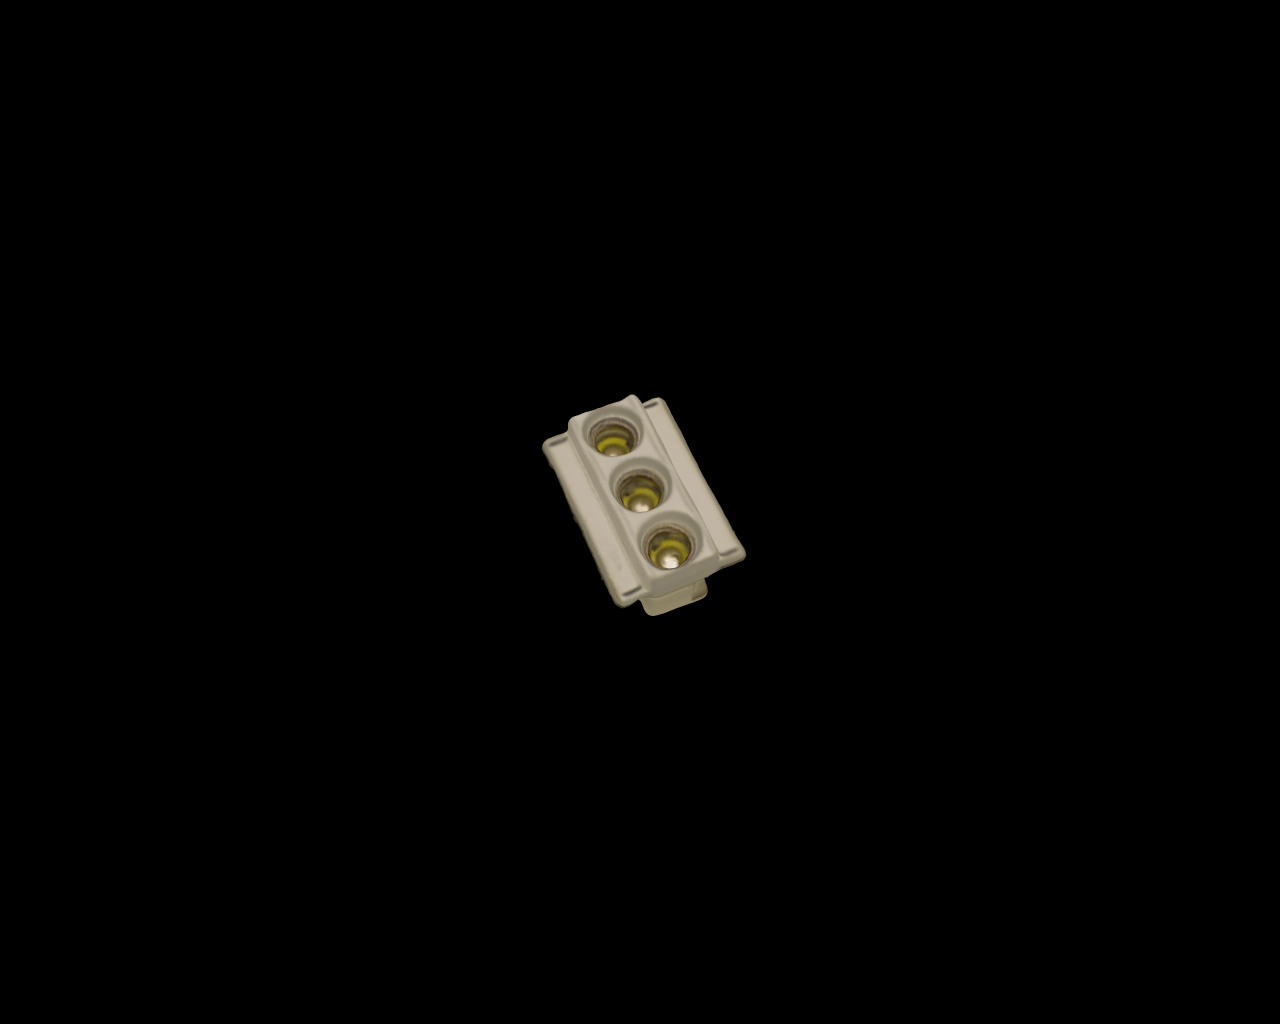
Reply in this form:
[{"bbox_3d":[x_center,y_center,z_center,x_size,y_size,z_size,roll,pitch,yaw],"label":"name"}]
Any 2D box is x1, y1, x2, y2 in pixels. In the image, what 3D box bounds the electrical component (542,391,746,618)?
[{"bbox_3d":[0.001,-0.003,0.650,0.079,0.121,0.063,-21,-28,-12],"label":"electrical component"}]
